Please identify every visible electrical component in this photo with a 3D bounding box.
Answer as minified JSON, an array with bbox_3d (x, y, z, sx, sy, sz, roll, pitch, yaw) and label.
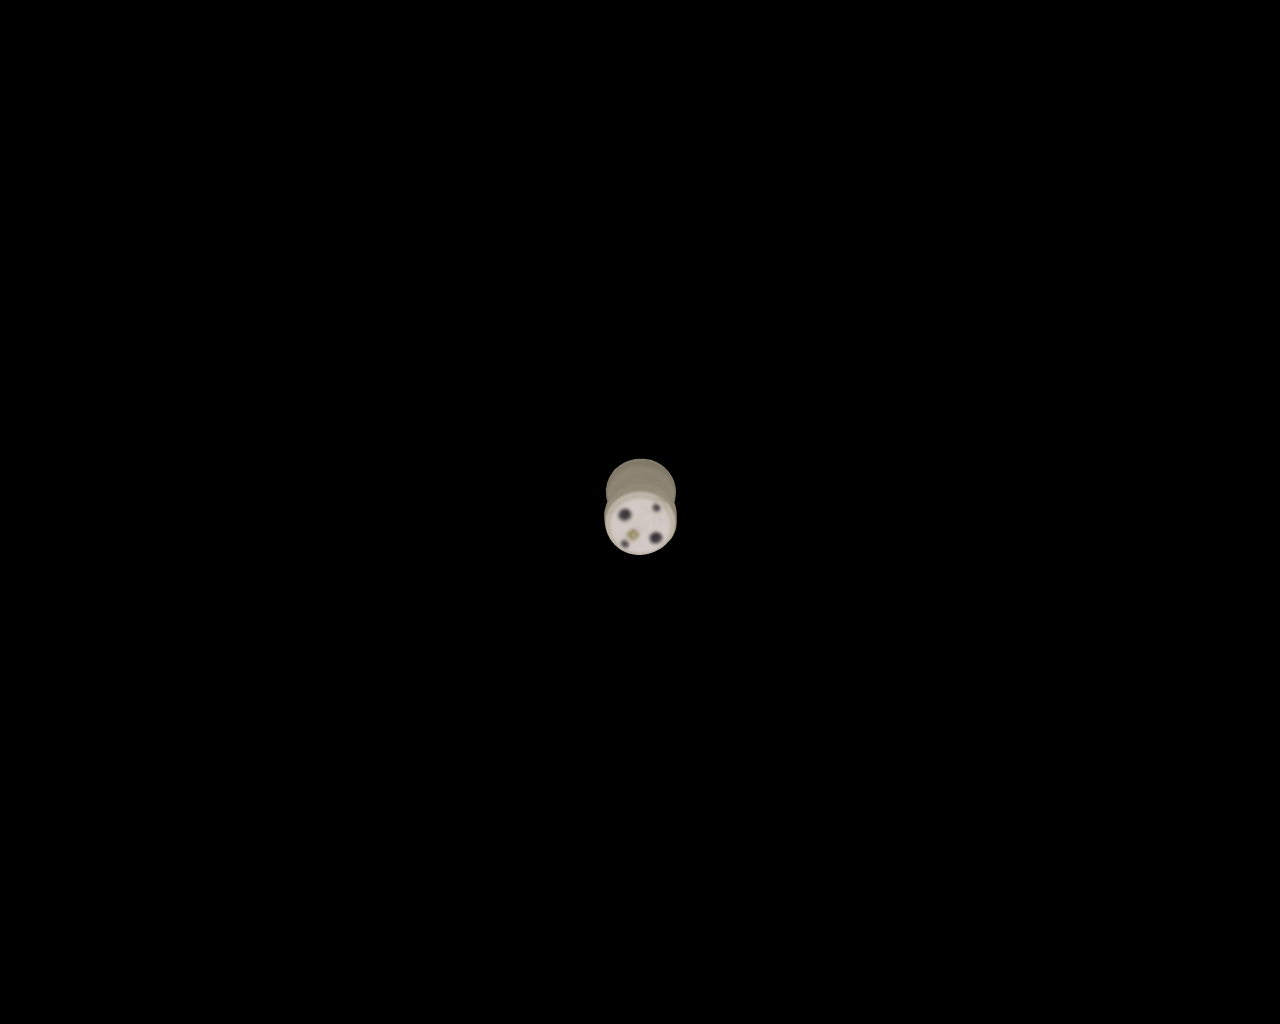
[{"bbox_3d":[0.001,-0.003,0.650,0.045,0.044,0.055,0,24,0],"label":"electrical component"}]
